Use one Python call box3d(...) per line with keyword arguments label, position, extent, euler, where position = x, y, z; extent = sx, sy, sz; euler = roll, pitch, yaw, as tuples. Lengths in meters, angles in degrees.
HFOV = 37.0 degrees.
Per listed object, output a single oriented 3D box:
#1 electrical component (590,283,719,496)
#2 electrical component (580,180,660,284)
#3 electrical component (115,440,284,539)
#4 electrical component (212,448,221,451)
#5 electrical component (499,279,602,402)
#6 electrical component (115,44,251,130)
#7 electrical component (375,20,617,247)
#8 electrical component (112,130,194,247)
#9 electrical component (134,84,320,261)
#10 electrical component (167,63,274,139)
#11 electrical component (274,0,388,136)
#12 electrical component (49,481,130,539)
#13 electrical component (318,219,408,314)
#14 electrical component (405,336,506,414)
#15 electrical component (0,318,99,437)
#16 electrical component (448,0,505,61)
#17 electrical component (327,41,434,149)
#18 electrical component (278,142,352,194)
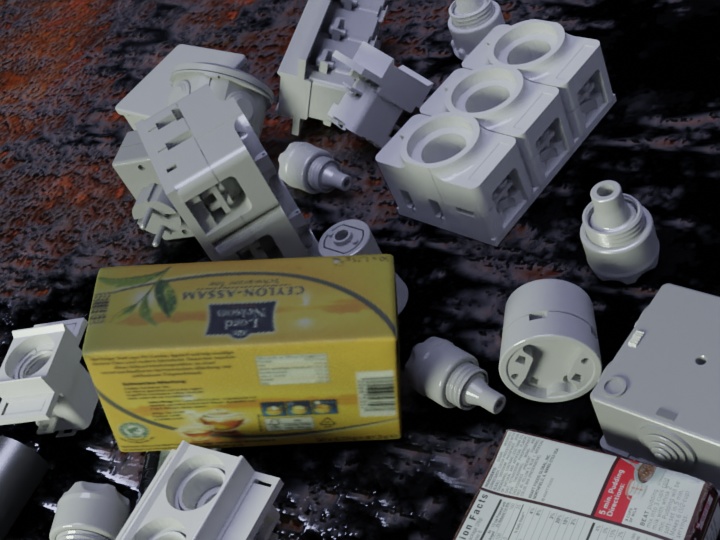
box3d(label="electrical component", position=(0.176, 0.059, 0.544), extent=(0.100, 0.048, 0.099), euler=(18, 58, 40))
box3d(label="electrical component", position=(0.150, -0.025, 0.631), extent=(0.043, 0.062, 0.043), euler=(-15, 43, 15))
box3d(label="electrical component", position=(-0.096, 0.162, 0.576), extent=(0.079, 0.063, 0.121), euler=(7, 53, 33))
box3d(label="electrical component", position=(-0.097, 0.090, 0.670), extent=(0.035, 0.035, 0.061), euler=(-4, 45, 25))
box3d(label="electrical component", position=(0.106, 0.038, 0.600), extent=(0.055, 0.055, 0.047), euler=(-11, 41, 19))
box3d(label="electrical component", position=(-0.143, -0.141, 0.913), extent=(0.100, 0.048, 0.099), euler=(18, 59, 39))
box3d(label="electrical component", position=(0.093, -0.099, 0.736), extent=(0.089, 0.061, 0.150), euler=(22, 61, 41))
box3d(label="electrical component", position=(-0.146, -0.052, 0.799), extent=(0.047, 0.083, 0.075), euler=(-7, 46, 23))
box3d(label="electrical component", position=(-0.073, -0.035, 0.693), extent=(0.062, 0.150, 0.089), euler=(-31, 42, -2))
box3d(label="electrical component", position=(-0.110, -0.123, 0.825), extent=(0.080, 0.080, 0.051), euler=(6, 78, 32))
box3d(label="electrical component", position=(-0.021, -0.174, 0.864), extent=(0.063, 0.078, 0.121), euler=(15, 51, 3))
box3d(label="electrical component", position=(-0.160, 0.159, 0.629), extent=(0.043, 0.043, 0.062), euler=(-12, 45, 18))
box3d(label="electrical component", position=(0.000, 0.000, 0.684), extent=(0.044, 0.065, 0.044), euler=(-15, 43, 14))
box3d(label="electrical component", position=(0.057, 0.064, 0.615), extent=(0.061, 0.035, 0.035), euler=(28, 65, 40))
box3d(label="electrical component", position=(-0.207, 0.075, 0.721), extent=(0.042, 0.063, 0.081), euler=(-8, 46, 20))
box3d(label="electrical component", position=(0.088, -0.196, 0.834), extent=(0.048, 0.062, 0.048), euler=(-15, 43, 14))
box3d(label="electrical component", position=(0.013, -0.127, 0.799), extent=(0.042, 0.081, 0.063), euler=(41, 104, 47))
box3d(label="electrical component", position=(-0.031, -0.072, 0.796), extent=(0.061, 0.035, 0.035), euler=(25, 63, 39))
